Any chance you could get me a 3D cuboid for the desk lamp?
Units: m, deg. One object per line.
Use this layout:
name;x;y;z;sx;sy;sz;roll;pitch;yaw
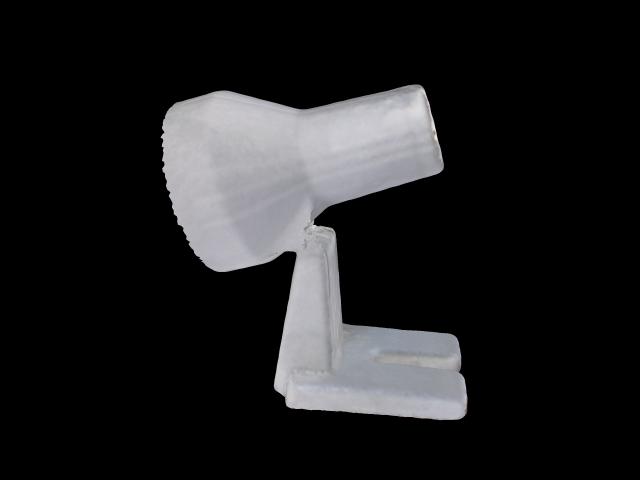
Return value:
desk lamp;0.004;0.001;0.400;0.203;0.214;0.118;2;19;7
